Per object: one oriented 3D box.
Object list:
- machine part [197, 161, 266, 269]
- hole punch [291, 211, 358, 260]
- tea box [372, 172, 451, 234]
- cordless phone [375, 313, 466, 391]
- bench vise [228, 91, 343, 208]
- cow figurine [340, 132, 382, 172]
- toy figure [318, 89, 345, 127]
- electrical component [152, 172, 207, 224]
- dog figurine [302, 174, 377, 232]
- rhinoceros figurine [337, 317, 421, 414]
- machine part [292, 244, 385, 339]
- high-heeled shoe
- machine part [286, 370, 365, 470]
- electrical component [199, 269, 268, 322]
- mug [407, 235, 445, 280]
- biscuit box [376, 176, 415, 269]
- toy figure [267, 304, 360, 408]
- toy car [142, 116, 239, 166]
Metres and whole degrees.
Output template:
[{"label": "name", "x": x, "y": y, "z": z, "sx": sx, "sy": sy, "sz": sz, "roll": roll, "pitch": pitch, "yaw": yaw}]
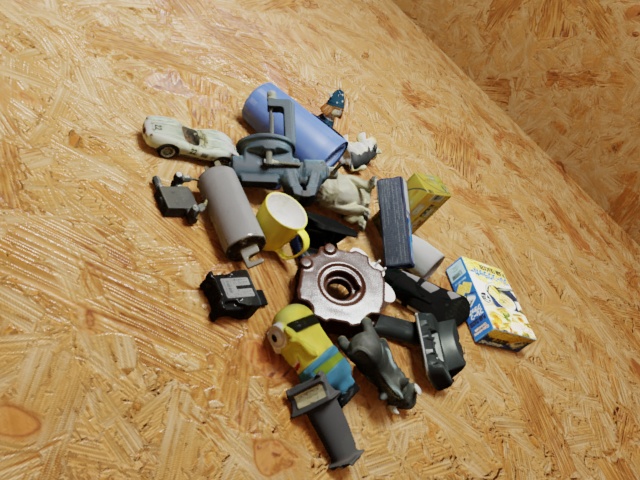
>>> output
[{"label": "machine part", "x": -0.162, "y": -0.049, "z": 0.972, "sx": 0.079, "sy": 0.079, "sz": 0.243, "roll": 2, "pitch": 52, "yaw": -43}, {"label": "hole punch", "x": -0.002, "y": -0.003, "z": 1.083, "sx": 0.142, "sy": 0.092, "sz": 0.116, "roll": 10, "pitch": 17, "yaw": -33}, {"label": "tea box", "x": 0.216, "y": -0.078, "z": 1.282, "sx": 0.098, "sy": 0.169, "sz": 0.068, "roll": 5, "pitch": 50, "yaw": -43}, {"label": "cordless phone", "x": 0.175, "y": 0.202, "z": 1.037, "sx": 0.184, "sy": 0.088, "sz": 0.147, "roll": 15, "pitch": 43, "yaw": -16}, {"label": "bench vise", "x": -0.072, "y": -0.191, "z": 1.083, "sx": 0.224, "sy": 0.128, "sz": 0.240, "roll": -2, "pitch": 73, "yaw": -2}, {"label": "cow figurine", "x": 0.113, "y": -0.233, "z": 1.441, "sx": 0.167, "sy": 0.068, "sz": 0.098, "roll": -19, "pitch": 71, "yaw": -48}, {"label": "toy figure", "x": 0.019, "y": -0.308, "z": 1.357, "sx": 0.058, "sy": 0.154, "sz": 0.064, "roll": 42, "pitch": 34, "yaw": 5}, {"label": "electrical component", "x": -0.246, "y": -0.076, "z": 0.949, "sx": 0.078, "sy": 0.045, "sz": 0.102, "roll": 5, "pitch": 49, "yaw": -42}, {"label": "dog figurine", "x": 0.020, "y": -0.100, "z": 1.204, "sx": 0.191, "sy": 0.172, "sz": 0.121, "roll": 11, "pitch": 72, "yaw": 2}, {"label": "rhinoceros figurine", "x": 0.106, "y": 0.215, "z": 0.904, "sx": 0.190, "sy": 0.073, "sz": 0.112, "roll": 54, "pitch": -5, "yaw": -32}, {"label": "machine part", "x": 0.035, "y": 0.091, "z": 0.971, "sx": 0.179, "sy": 0.056, "sz": 0.179, "roll": 7, "pitch": 53, "yaw": -10}, {"label": "high-heeled shoe", "x": 0.230, "y": 0.125, "z": 1.190, "sx": 0.145, "sy": 0.086, "sz": 0.248, "roll": 29, "pitch": 2, "yaw": 41}, {"label": "machine part", "x": 0.009, "y": 0.270, "z": 0.798, "sx": 0.139, "sy": 0.084, "sz": 0.039, "roll": 59, "pitch": 12, "yaw": 10}, {"label": "electrical component", "x": -0.129, "y": 0.090, "z": 0.878, "sx": 0.119, "sy": 0.047, "sz": 0.075, "roll": 3, "pitch": 50, "yaw": -40}, {"label": "mug", "x": 0.232, "y": 0.030, "z": 1.260, "sx": 0.107, "sy": 0.080, "sz": 0.109, "roll": 42, "pitch": 39, "yaw": 17}, {"label": "biscuit box", "x": 0.169, "y": -0.035, "z": 1.199, "sx": 0.059, "sy": 0.063, "sz": 0.202, "roll": 22, "pitch": 63, "yaw": -69}, {"label": "toy figure", "x": -0.010, "y": 0.184, "z": 0.860, "sx": 0.180, "sy": 0.082, "sz": 0.089, "roll": 45, "pitch": 36, "yaw": 9}, {"label": "toy car", "x": -0.250, "y": -0.192, "z": 1.060, "sx": 0.201, "sy": 0.056, "sz": 0.073, "roll": 8, "pitch": 47, "yaw": -38}]
